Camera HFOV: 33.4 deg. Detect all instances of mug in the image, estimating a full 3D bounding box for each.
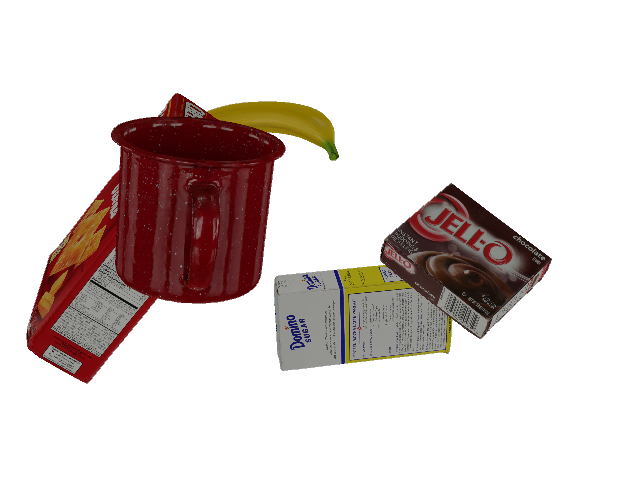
[{"bbox_3d":[-0.067,-0.013,0.572,0.093,0.081,0.117,2,20,-15],"label":"mug"}]

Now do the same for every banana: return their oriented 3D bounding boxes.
[{"bbox_3d":[-0.065,-0.136,1.247,0.198,0.037,0.069,8,41,17],"label":"banana"}]

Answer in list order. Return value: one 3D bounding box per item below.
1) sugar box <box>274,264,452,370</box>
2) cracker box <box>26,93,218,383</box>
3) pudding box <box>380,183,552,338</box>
[{"bbox_3d":[0.043,0.074,1.069,0.176,0.093,0.048,-4,28,-5],"label":"sugar box"},{"bbox_3d":[-0.166,-0.007,0.932,0.072,0.214,0.164,33,21,-20],"label":"cracker box"},{"bbox_3d":[0.121,0.016,0.893,0.089,0.113,0.039,-39,-21,-29],"label":"pudding box"}]
